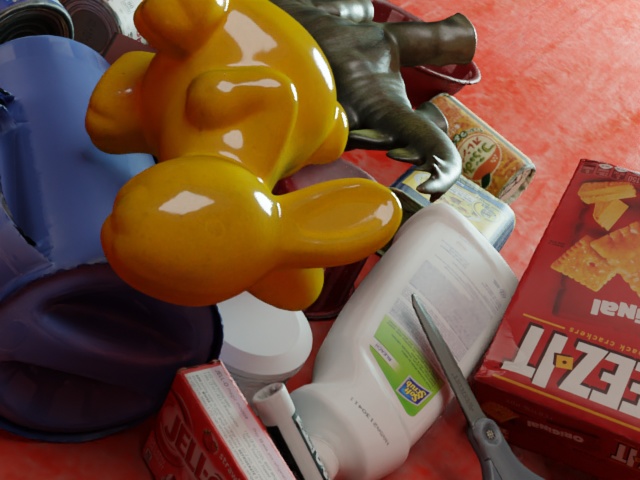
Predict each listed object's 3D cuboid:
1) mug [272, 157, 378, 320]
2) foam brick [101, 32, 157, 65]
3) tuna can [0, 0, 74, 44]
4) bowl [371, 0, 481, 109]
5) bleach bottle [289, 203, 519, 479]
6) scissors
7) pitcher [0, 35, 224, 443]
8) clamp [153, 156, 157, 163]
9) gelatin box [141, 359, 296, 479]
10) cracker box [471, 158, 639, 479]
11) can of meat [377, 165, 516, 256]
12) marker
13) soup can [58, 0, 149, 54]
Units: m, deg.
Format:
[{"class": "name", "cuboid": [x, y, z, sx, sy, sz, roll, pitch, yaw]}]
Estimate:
[{"class": "mug", "cuboid": [-0.005, 0.001, 0.725, 0.093, 0.082, 0.117, 23, 36, -7]}, {"class": "foam brick", "cuboid": [-0.146, -0.107, 0.794, 0.051, 0.053, 0.078, 22, 38, -8]}, {"class": "tuna can", "cuboid": [-0.221, -0.145, 0.764, 0.085, 0.086, 0.034, -17, 56, -44]}, {"class": "bowl", "cuboid": [0.066, -0.169, 0.986, 0.162, 0.055, 0.162, 24, 27, -13]}, {"class": "bleach bottle", "cuboid": [0.043, 0.071, 0.682, 0.102, 0.068, 0.250, 47, 40, 2]}, {"class": "scissors", "cuboid": [0.092, 0.134, 0.632, 0.202, 0.016, 0.096, 52, 49, 1]}, {"class": "pitcher", "cuboid": [-0.151, -0.021, 0.613, 0.144, 0.149, 0.243, 4, 39, -27]}, {"class": "clamp", "cuboid": [-0.090, -0.047, 0.689, 0.039, 0.120, 0.171, -23, 65, -15]}, {"class": "gelatin box", "cuboid": [-0.055, 0.119, 0.557, 0.030, 0.073, 0.089, -11, 51, -39]}, {"class": "cracker box", "cuboid": [0.215, 0.054, 0.714, 0.164, 0.072, 0.213, 19, 55, 21]}, {"class": "can of meat", "cuboid": [0.093, -0.012, 0.825, 0.102, 0.058, 0.083, 35, 35, 10]}, {"class": "marker", "cuboid": [-0.003, 0.132, 0.568, 0.020, 0.020, 0.121, -44, 114, -52]}, {"class": "soup can", "cuboid": [-0.162, -0.184, 0.862, 0.068, 0.069, 0.102, 32, 37, 5]}]
